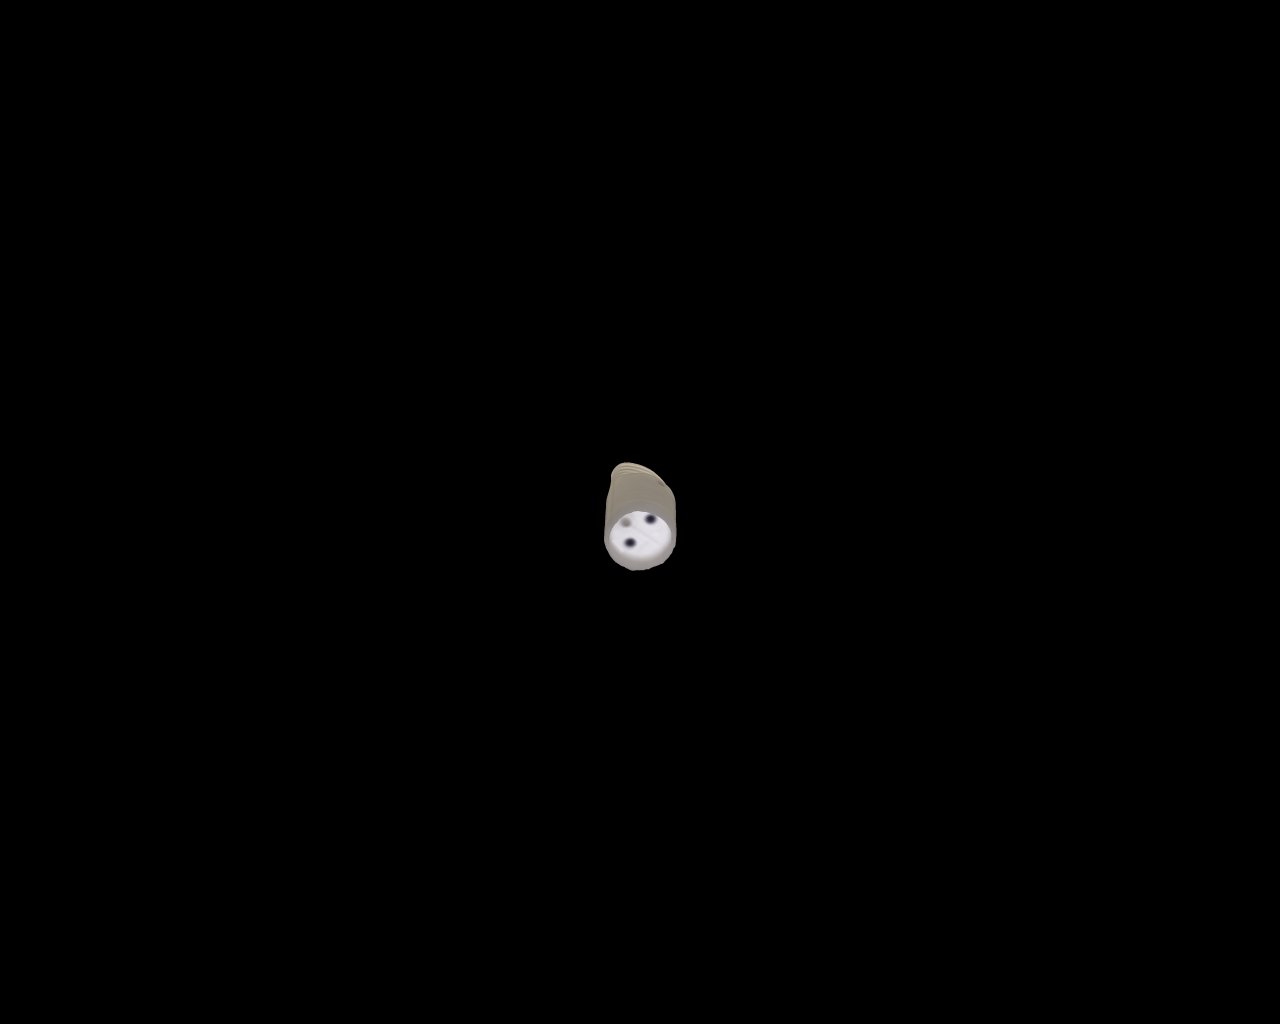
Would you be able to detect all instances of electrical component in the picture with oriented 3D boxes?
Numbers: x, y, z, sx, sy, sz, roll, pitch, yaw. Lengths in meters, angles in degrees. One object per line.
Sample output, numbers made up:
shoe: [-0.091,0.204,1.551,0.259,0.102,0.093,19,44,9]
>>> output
electrical component: [0.001,-0.003,0.650,0.043,0.043,0.081,0,30,0]
